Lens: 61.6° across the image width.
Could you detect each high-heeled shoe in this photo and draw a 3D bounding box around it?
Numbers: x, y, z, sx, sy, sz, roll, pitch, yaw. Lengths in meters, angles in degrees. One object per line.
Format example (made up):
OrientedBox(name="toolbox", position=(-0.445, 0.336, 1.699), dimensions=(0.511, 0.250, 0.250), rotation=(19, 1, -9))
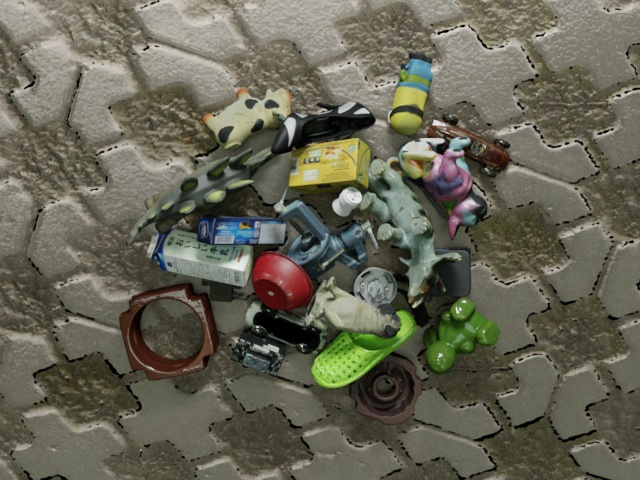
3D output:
OrientedBox(name="high-heeled shoe", position=(0.011, -0.228, 1.150), dimensions=(0.145, 0.086, 0.249), rotation=(25, 51, 16))

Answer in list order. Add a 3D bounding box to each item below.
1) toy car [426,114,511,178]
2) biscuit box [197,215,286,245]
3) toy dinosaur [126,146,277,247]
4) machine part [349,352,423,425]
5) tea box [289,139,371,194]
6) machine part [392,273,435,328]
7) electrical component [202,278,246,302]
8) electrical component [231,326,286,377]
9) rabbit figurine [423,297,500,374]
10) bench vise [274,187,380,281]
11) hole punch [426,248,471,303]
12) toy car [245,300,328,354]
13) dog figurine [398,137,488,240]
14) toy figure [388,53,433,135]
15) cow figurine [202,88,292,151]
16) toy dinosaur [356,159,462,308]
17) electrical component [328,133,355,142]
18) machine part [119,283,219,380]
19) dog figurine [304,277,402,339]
OrientedBox(name="toy car", position=(0.346, -0.218, 1.242), dimensions=(0.202, 0.053, 0.089), rotation=(26, 98, -5))
OrientedBox(name="biscuit box", position=(-0.170, -0.021, 1.187), dimensions=(0.202, 0.063, 0.059), rotation=(0, 99, -44))
OrientedBox(name="toy dinosaur", position=(-0.221, -0.125, 1.168), dimensions=(0.471, 0.199, 0.105), rotation=(-41, 108, -30))
OrientedBox(name="machine part", position=(0.157, 0.350, 1.292), dimensions=(0.179, 0.056, 0.179), rotation=(0, 95, -1))
OrientedBox(name="tea box", position=(0.021, -0.159, 1.185), dimensions=(0.170, 0.068, 0.098), rotation=(0, 78, 29))
OrientedBox(name="machine part", position=(0.219, 0.140, 1.268), dimensions=(0.039, 0.084, 0.138), rotation=(-34, 105, -22))
OrientedBox(name="electrical component", position=(-0.227, 0.104, 1.268), dimensions=(0.102, 0.045, 0.078), rotation=(0, 122, 1))
OrientedBox(name="electrical component", position=(-0.140, 0.258, 1.238), dimensions=(0.115, 0.134, 0.058), rotation=(21, 97, -2))
OrientedBox(name="rabbit figurine", position=(0.295, 0.229, 1.234), dimensions=(0.121, 0.159, 0.170), rotation=(45, 75, -3))
OrientedBox(name="bench vise", position=(-0.003, -0.010, 1.202), dimensions=(0.224, 0.129, 0.240), rotation=(-28, 123, 24))
OrientedBox(name="hole punch", position=(0.301, 0.072, 1.261), dimensions=(0.116, 0.092, 0.142), rotation=(1, 98, 25))
OrientedBox(name="toy car", position=(-0.079, 0.207, 1.273), dimensions=(0.202, 0.056, 0.073), rotation=(24, 100, -6))
OrientedBox(name="dog figurine", position=(0.277, -0.112, 1.212), dimensions=(0.192, 0.108, 0.219), rotation=(1, 118, 21))
OrientedBox(name="toy figure", position=(0.205, -0.327, 1.208), dimensions=(0.082, 0.089, 0.180), rotation=(17, 97, 4))
OrientedBox(name="cow figurine", position=(-0.148, -0.271, 1.200), dimensions=(0.195, 0.085, 0.127), rotation=(-35, 77, 1))
OrientedBox(name="toy dinosaur", position=(0.186, -0.053, 1.202), dimensions=(0.131, 0.192, 0.405), rotation=(-32, 55, 19))
OrientedBox(name="electrical component", position=(0.052, -0.261, 1.246), dimensions=(0.094, 0.021, 0.063), rotation=(-29, 96, 1))
OrientedBox(name="machine part", position=(-0.348, 0.211, 1.254), dimensions=(0.202, 0.087, 0.200), rotation=(-12, 96, -1))
OrientedBox(name="dog figurine", position=(0.074, 0.179, 1.234), dimensions=(0.190, 0.172, 0.121), rotation=(26, 77, -11))
